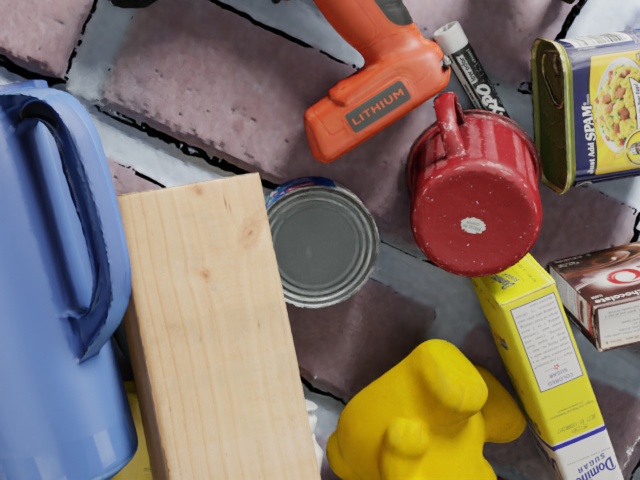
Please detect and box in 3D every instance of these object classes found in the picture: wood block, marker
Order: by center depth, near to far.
[{"bbox_3d":[-0.069,0.073,0.662,0.090,0.091,0.206,-10,86,-17],"label":"wood block"},{"bbox_3d":[0.113,-0.091,0.718,0.020,0.020,0.121,-32,108,3],"label":"marker"}]

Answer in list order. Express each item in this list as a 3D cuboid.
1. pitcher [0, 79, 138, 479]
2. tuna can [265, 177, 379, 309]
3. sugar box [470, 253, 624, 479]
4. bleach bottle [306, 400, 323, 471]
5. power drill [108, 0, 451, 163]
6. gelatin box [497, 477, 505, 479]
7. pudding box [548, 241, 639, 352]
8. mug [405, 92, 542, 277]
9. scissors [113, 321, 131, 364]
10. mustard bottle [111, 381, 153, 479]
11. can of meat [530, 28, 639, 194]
[{"bbox_3d":[-0.184,0.031,0.628,0.144,0.149,0.243,-19,98,-16],"label":"pitcher"},{"bbox_3d":[-0.005,0.001,0.723,0.086,0.034,0.086,-2,107,-7],"label":"tuna can"},{"bbox_3d":[0.157,0.097,0.742,0.048,0.093,0.176,-21,108,0],"label":"sugar box"},{"bbox_3d":[-0.041,0.234,0.765,0.068,0.102,0.251,13,96,7],"label":"bleach bottle"},{"bbox_3d":[-0.019,-0.144,0.665,0.184,0.057,0.187,-31,109,8],"label":"power drill"},{"bbox_3d":[0.156,0.233,0.816,0.089,0.030,0.073,27,101,-15],"label":"gelatin box"},{"bbox_3d":[0.226,0.033,0.733,0.113,0.090,0.039,-15,109,-3],"label":"pudding box"},{"bbox_3d":[0.096,-0.038,0.687,0.093,0.081,0.117,-13,113,13],"label":"mug"},{"bbox_3d":[-0.164,0.012,0.715,0.096,0.016,0.201,-25,108,1],"label":"scissors"},{"bbox_3d":[-0.115,0.196,0.734,0.096,0.058,0.191,8,94,-29],"label":"mustard bottle"},{"bbox_3d":[0.191,-0.088,0.710,0.084,0.057,0.102,-9,108,-7],"label":"can of meat"}]
